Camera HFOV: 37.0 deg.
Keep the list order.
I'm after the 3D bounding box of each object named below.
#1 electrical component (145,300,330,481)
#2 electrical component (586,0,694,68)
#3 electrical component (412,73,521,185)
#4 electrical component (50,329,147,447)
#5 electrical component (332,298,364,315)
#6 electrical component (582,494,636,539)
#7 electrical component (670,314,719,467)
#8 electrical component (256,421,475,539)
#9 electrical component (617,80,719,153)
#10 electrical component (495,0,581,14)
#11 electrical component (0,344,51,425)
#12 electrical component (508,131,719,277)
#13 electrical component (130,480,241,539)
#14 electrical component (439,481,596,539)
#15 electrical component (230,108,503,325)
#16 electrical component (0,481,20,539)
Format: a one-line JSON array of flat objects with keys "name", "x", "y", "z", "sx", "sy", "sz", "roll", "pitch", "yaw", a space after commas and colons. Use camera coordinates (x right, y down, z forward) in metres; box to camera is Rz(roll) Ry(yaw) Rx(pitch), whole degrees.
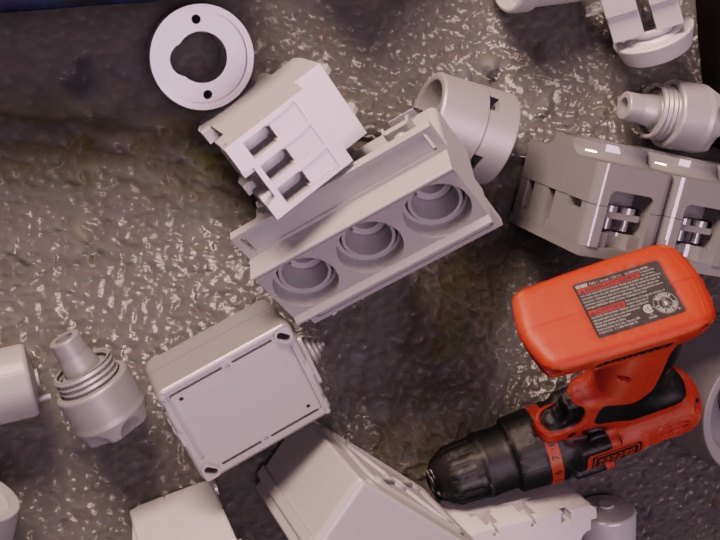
[{"name": "electrical component", "x": -0.065, "y": 0.062, "z": 0.611, "sx": 0.096, "sy": 0.061, "sz": 0.061, "roll": -29, "pitch": 112, "yaw": -10}, {"name": "electrical component", "x": 0.169, "y": -0.154, "z": 0.637, "sx": 0.066, "sy": 0.048, "sz": 0.055, "roll": -14, "pitch": 121, "yaw": 20}, {"name": "electrical component", "x": 0.058, "y": -0.082, "z": 0.618, "sx": 0.047, "sy": 0.055, "sz": 0.055, "roll": 17, "pitch": 99, "yaw": -19}, {"name": "electrical component", "x": -0.148, "y": 0.063, "z": 0.592, "sx": 0.043, "sy": 0.043, "sz": 0.062, "roll": -30, "pitch": 111, "yaw": -9}, {"name": "electrical component", "x": 0.000, "y": 0.000, "z": 0.631, "sx": 0.035, "sy": 0.035, "sz": 0.061, "roll": 40, "pitch": 92, "yaw": -24}, {"name": "electrical component", "x": 0.169, "y": 0.192, "z": 0.741, "sx": 0.040, "sy": 0.040, "sz": 0.078, "roll": -9, "pitch": 108, "yaw": -17}, {"name": "electrical component", "x": 0.266, "y": 0.088, "z": 0.734, "sx": 0.108, "sy": 0.060, "sz": 0.108, "roll": -5, "pitch": 106, "yaw": -18}, {"name": "electrical component", "x": 0.006, "y": 0.147, "z": 0.634, "sx": 0.109, "sy": 0.109, "sz": 0.056, "roll": 36, "pitch": 89, "yaw": -24}, {"name": "electrical component", "x": 0.190, "y": -0.097, "z": 0.665, "sx": 0.062, "sy": 0.043, "sz": 0.043, "roll": 7, "pitch": 102, "yaw": -17}, {"name": "electrical component", "x": 0.104, "y": -0.169, "z": 0.617, "sx": 0.046, "sy": 0.040, "sz": 0.040, "roll": -11, "pitch": 108, "yaw": -22}, {"name": "electrical component", "x": -0.207, "y": 0.066, "z": 0.574, "sx": 0.078, "sy": 0.040, "sz": 0.040, "roll": -13, "pitch": 109, "yaw": -16}, {"name": "electrical component", "x": 0.181, "y": -0.039, "z": 0.652, "sx": 0.150, "sy": 0.089, "sz": 0.061, "roll": 8, "pitch": 102, "yaw": -21}, {"name": "electrical component", "x": -0.096, "y": 0.174, "z": 0.612, "sx": 0.061, "sy": 0.096, "sz": 0.061, "roll": -18, "pitch": 110, "yaw": -14}, {"name": "electrical component", "x": 0.100, "y": 0.171, "z": 0.702, "sx": 0.089, "sy": 0.056, "sz": 0.050, "roll": -9, "pitch": 109, "yaw": -18}, {"name": "electrical component", "x": 0.003, "y": -0.031, "z": 0.579, "sx": 0.121, "sy": 0.063, "sz": 0.078, "roll": -28, "pitch": 129, "yaw": 18}, {"name": "electrical component", "x": -0.228, "y": 0.125, "z": 0.550, "sx": 0.108, "sy": 0.108, "sz": 0.060, "roll": 18, "pitch": 92, "yaw": -23}]
